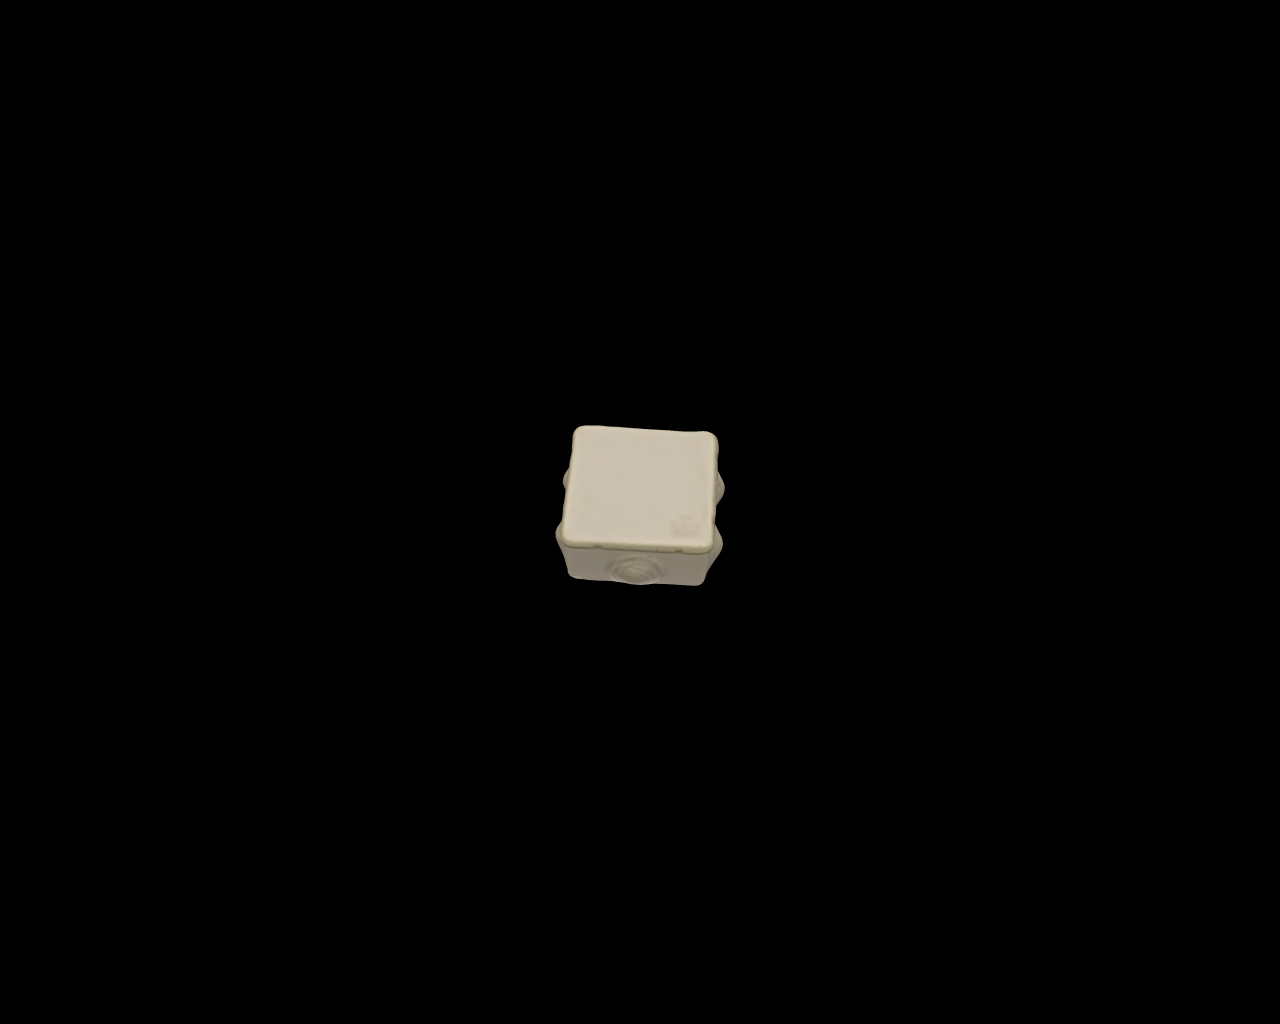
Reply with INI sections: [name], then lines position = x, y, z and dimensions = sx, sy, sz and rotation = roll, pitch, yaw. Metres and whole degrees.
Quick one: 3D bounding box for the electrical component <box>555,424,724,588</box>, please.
[electrical component]
position = 0.001, -0.003, 0.650
dimensions = 0.100, 0.100, 0.048
rotation = 3, -36, 2
